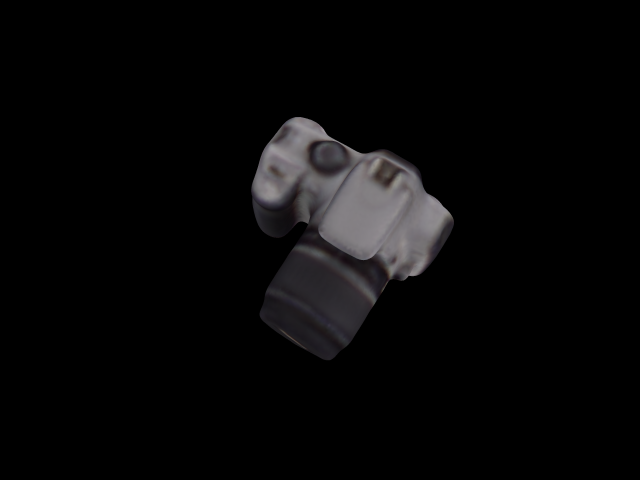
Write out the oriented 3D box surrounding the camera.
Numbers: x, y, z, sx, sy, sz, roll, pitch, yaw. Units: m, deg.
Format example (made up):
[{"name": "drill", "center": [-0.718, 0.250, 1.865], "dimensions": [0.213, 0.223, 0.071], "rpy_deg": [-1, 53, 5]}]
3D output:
[{"name": "camera", "center": [0.004, 0.001, 0.400], "dimensions": [0.143, 0.101, 0.137], "rpy_deg": [30, 75, 10]}]
